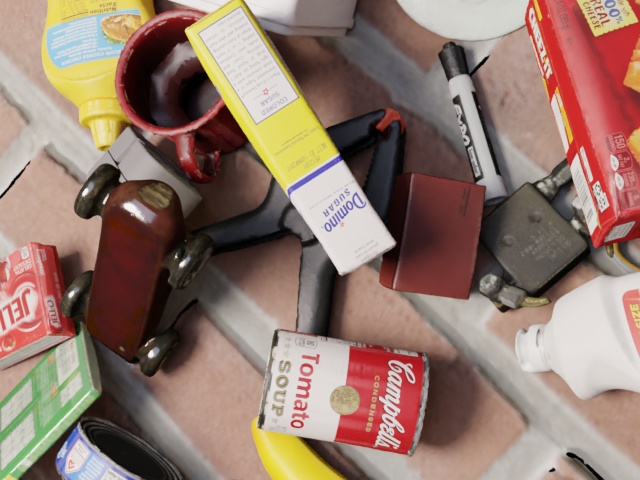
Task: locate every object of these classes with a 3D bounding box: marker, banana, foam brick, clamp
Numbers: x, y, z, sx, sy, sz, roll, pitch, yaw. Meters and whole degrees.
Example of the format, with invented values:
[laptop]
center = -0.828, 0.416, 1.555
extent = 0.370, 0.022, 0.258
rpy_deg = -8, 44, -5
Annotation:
[marker]
center = 0.105, -0.083, 0.742
extent = 0.020, 0.020, 0.121
rpy_deg = -17, 74, 14
[banana]
center = 0.036, 0.173, 0.704
extent = 0.198, 0.037, 0.069
rpy_deg = 14, 68, 19
[foam brick]
center = 0.074, -0.002, 0.706
extent = 0.053, 0.051, 0.078
rpy_deg = 10, 89, -8
[clamp]
center = -0.005, 0.001, 0.751
extent = 0.210, 0.036, 0.165
rpy_deg = -44, 76, 4

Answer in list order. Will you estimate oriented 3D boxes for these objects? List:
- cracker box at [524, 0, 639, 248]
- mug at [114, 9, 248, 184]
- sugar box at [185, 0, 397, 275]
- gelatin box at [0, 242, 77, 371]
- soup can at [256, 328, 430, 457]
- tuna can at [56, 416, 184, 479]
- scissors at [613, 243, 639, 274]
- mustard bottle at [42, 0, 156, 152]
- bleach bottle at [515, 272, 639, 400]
[cracker box]
center = 0.251, -0.102, 0.649
extent = 0.213, 0.072, 0.164
rpy_deg = -13, 75, 1
[mug]
center = -0.088, -0.098, 0.774
extent = 0.093, 0.081, 0.117
rpy_deg = -10, 76, 15
[sugar box]
center = -0.019, -0.063, 0.675
extent = 0.048, 0.093, 0.176
rpy_deg = -30, 94, 1
[gelatin box]
center = -0.230, 0.051, 0.804
extent = 0.089, 0.030, 0.073
rpy_deg = -25, 71, 30
[soup can]
center = 0.014, 0.098, 0.691
extent = 0.102, 0.068, 0.068
rpy_deg = 10, 81, -1
[tuna can]
center = -0.138, 0.159, 0.734
extent = 0.086, 0.086, 0.034
rpy_deg = 34, 91, 21
[scissors]
center = 0.286, -0.001, 0.668
extent = 0.202, 0.016, 0.096
rpy_deg = 7, 81, 19
[mustard bottle]
center = -0.168, -0.162, 0.826
extent = 0.096, 0.058, 0.191
rpy_deg = -8, 76, 13
[bleach bottle]
center = 0.237, 0.062, 0.626
extent = 0.251, 0.068, 0.102
rpy_deg = -10, 74, 33
